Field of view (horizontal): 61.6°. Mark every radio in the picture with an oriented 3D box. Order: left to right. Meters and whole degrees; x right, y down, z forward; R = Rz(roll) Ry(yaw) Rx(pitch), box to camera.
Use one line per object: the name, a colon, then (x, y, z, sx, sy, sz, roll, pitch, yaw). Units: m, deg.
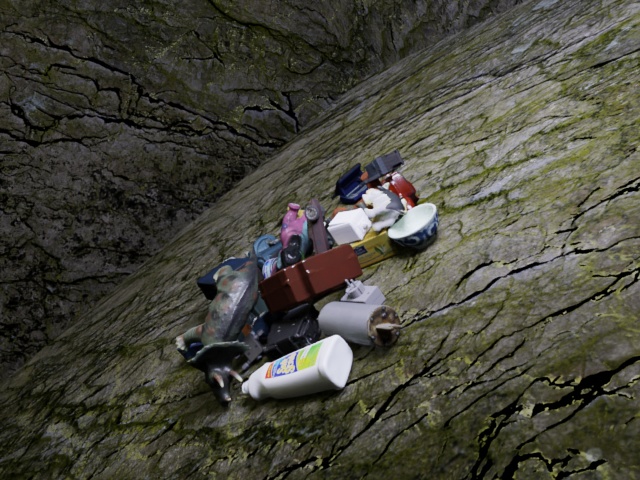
radio: (-0.259, 0.113, 1.517, 0.131, 0.073, 0.230, -36, 12, -23)

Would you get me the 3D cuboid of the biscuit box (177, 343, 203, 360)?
biscuit box: (-0.285, 0.273, 1.402, 0.203, 0.059, 0.063, -20, 24, 40)

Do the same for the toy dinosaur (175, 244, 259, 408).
toy dinosaur: (-0.198, 0.156, 1.204, 0.192, 0.131, 0.405, -15, 49, 50)

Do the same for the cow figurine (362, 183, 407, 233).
cow figurine: (0.154, -0.089, 1.273, 0.098, 0.068, 0.167, -22, 26, 13)

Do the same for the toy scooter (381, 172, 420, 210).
toy scooter: (0.202, -0.125, 1.381, 0.075, 0.135, 0.184, -34, 18, 12)

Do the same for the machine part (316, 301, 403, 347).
machine part: (0.072, 0.158, 1.025, 0.079, 0.079, 0.243, -46, 19, -26)

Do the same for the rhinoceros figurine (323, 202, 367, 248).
rhinoceros figurine: (0.066, -0.024, 1.423, 0.190, 0.112, 0.073, -31, 1, 41)

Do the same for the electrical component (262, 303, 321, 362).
electrical component: (-0.055, 0.199, 1.179, 0.115, 0.058, 0.134, -25, 22, 24)

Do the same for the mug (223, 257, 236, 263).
mug: (-0.254, 0.104, 1.677, 0.109, 0.107, 0.081, -28, 22, 30)

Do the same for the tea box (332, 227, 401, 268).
tea box: (0.114, 0.012, 1.311, 0.170, 0.068, 0.098, -23, 23, 31)

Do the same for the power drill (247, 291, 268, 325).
power drill: (-0.205, 0.177, 1.463, 0.207, 0.086, 0.232, -1, 38, 52)

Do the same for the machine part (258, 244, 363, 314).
machine part: (-0.020, 0.090, 1.209, 0.201, 0.087, 0.201, -18, -8, -36)

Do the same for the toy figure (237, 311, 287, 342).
toy figure: (-0.147, 0.220, 1.286, 0.154, 0.057, 0.064, -31, 40, 6)

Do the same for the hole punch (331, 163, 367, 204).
hole punch: (0.115, -0.172, 1.750, 0.142, 0.092, 0.115, -44, -10, -15)

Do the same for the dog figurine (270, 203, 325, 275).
dog figurine: (-0.066, 0.016, 1.480, 0.191, 0.108, 0.219, 109, 178, -82)

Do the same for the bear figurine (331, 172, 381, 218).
bear figurine: (0.095, -0.084, 1.486, 0.196, 0.131, 0.120, -22, 41, 19)

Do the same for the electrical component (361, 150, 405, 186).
electrical component: (0.150, -0.183, 1.386, 0.119, 0.047, 0.075, -26, -1, -20)

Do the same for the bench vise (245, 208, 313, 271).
bench vise: (-0.139, 0.026, 1.650, 0.241, 0.128, 0.224, -8, 30, 47)

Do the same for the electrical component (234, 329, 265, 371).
electrical component: (-0.155, 0.251, 1.237, 0.094, 0.021, 0.063, -46, 60, -2)

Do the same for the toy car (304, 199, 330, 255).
toy car: (-0.003, -0.004, 1.363, 0.053, 0.202, 0.089, -13, 4, 15)
